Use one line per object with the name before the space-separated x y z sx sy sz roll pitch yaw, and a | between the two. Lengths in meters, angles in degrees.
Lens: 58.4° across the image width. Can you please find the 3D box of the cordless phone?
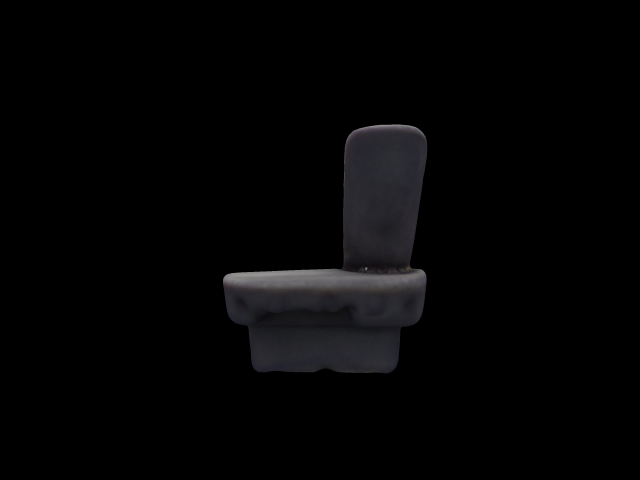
cordless phone | 0.004 0.001 0.400 0.147 0.185 0.094 -3 37 -4
